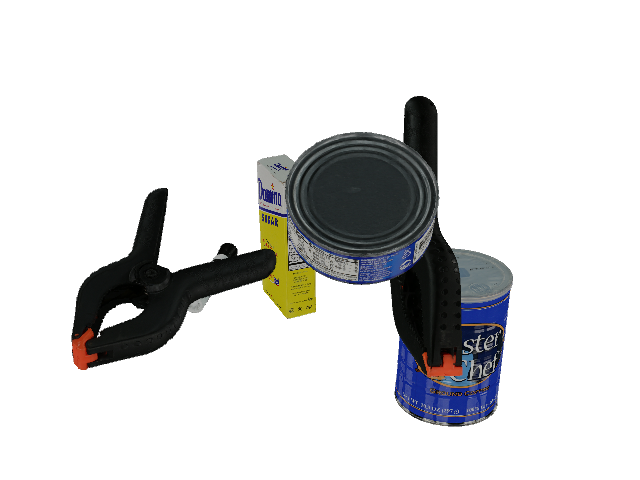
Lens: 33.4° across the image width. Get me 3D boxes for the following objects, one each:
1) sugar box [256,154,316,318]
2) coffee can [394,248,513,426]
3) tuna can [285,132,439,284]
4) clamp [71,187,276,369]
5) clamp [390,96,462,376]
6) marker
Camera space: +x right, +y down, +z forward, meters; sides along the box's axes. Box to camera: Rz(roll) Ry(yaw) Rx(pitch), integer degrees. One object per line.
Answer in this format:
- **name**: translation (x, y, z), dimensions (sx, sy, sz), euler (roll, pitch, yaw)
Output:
- **sugar box**: translation (-0.041, -0.005, 1.280), dimensions (0.048, 0.176, 0.093), euler (-13, 25, -19)
- **coffee can**: translation (0.126, 0.092, 1.028), dimensions (0.103, 0.140, 0.103), euler (2, 25, -1)
- **tuna can**: translation (0.023, -0.018, 0.604), dimensions (0.086, 0.086, 0.034), euler (0, -35, 0)
- **clamp**: translation (-0.130, 0.026, 0.799), dimensions (0.120, 0.039, 0.171), euler (33, 49, 28)
- **clamp**: translation (0.075, 0.005, 0.824), dimensions (0.036, 0.210, 0.165), euler (0, -42, -16)
- **marker**: translation (-0.105, 0.034, 1.040), dimensions (0.020, 0.020, 0.121), euler (0, 25, 14)
